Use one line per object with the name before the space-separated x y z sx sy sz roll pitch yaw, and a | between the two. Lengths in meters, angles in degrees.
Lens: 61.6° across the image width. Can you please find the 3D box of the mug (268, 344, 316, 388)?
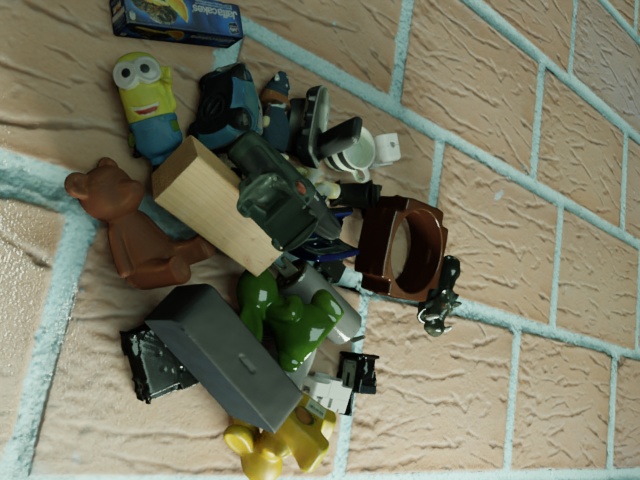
mug | -0.046 0.213 0.949 0.107 0.081 0.109 -53 142 -36

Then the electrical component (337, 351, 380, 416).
electrical component | 0.070 0.275 1.033 0.047 0.075 0.119 15 73 -36

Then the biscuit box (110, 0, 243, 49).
biscuit box | -0.224 -0.353 0.862 0.202 0.063 0.059 -9 93 -38

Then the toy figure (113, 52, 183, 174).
toy figure | -0.259 -0.190 0.812 0.082 0.089 0.180 -26 111 -32

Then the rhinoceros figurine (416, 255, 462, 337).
rhinoceros figurine | 0.261 0.122 1.173 0.073 0.112 0.190 44 54 -30

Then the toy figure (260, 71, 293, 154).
toy figure | -0.082 -0.230 0.967 0.058 0.064 0.154 2 78 0

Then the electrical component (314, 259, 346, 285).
electrical component | 0.018 0.050 1.043 0.063 0.021 0.094 46 57 -25

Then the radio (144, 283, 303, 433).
radio | -0.139 0.168 0.770 0.073 0.131 0.229 -47 114 -31

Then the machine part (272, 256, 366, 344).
machine part | -0.002 0.115 0.990 0.243 0.079 0.079 47 61 -27

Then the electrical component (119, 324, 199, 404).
electrical component | -0.225 0.170 0.823 0.134 0.058 0.114 -20 101 -37

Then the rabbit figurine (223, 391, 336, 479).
rabbit figurine | -0.079 0.332 0.876 0.162 0.173 0.122 30 23 -7

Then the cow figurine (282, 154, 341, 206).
cow figurine | -0.037 -0.088 0.983 0.167 0.068 0.098 20 80 -32

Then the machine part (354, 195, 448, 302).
machine part | 0.168 0.019 1.103 0.201 0.087 0.201 14 88 -44

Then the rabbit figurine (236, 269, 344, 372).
rabbit figurine | -0.076 0.123 0.878 0.170 0.121 0.159 42 66 4

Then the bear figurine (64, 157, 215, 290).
bear figurine | -0.259 -0.030 0.774 0.120 0.132 0.195 -54 127 -63

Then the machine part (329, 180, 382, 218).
machine part | 0.076 -0.086 1.092 0.139 0.039 0.084 7 87 -39

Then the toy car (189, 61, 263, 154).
toy car | -0.145 -0.208 0.899 0.102 0.109 0.161 33 53 -56

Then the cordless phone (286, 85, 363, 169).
cordless phone | 0.017 -0.214 0.963 0.088 0.184 0.146 18 76 -31

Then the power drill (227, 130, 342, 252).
power drill | -0.043 -0.058 0.787 0.232 0.086 0.207 46 18 -14

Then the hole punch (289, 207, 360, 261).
hole punch | -0.002 -0.003 0.972 0.142 0.116 0.092 -11 87 -40
